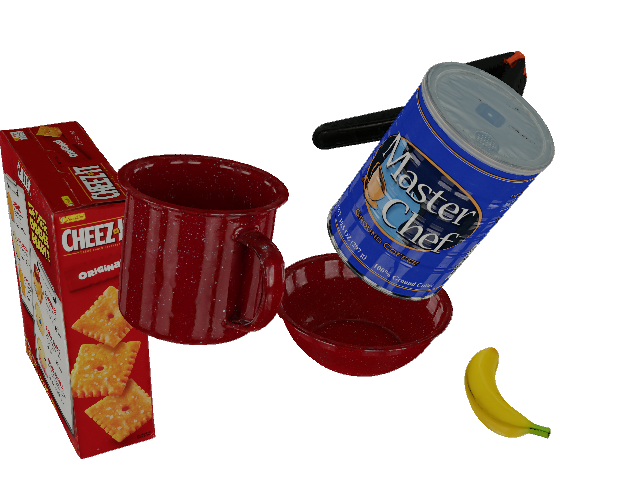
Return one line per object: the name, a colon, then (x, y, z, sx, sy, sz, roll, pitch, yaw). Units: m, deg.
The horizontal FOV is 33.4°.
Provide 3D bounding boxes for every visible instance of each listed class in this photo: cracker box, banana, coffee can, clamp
cracker box: (-0.189, 0.034, 0.838, 0.072, 0.214, 0.164, -12, 31, -25)
banana: (0.207, 0.183, 1.277, 0.069, 0.037, 0.198, 9, 23, -15)
coffee can: (0.082, -0.040, 0.754, 0.102, 0.103, 0.140, 0, -40, -37)
clamp: (0.118, -0.105, 0.986, 0.209, 0.036, 0.165, -31, 48, -13)

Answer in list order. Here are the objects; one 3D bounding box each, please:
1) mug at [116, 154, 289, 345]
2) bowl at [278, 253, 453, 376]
mug: (-0.060, 0.009, 0.583, 0.093, 0.081, 0.117, -13, 30, -43)
bowl: (0.035, 0.073, 0.954, 0.162, 0.055, 0.162, 4, 29, -2)
